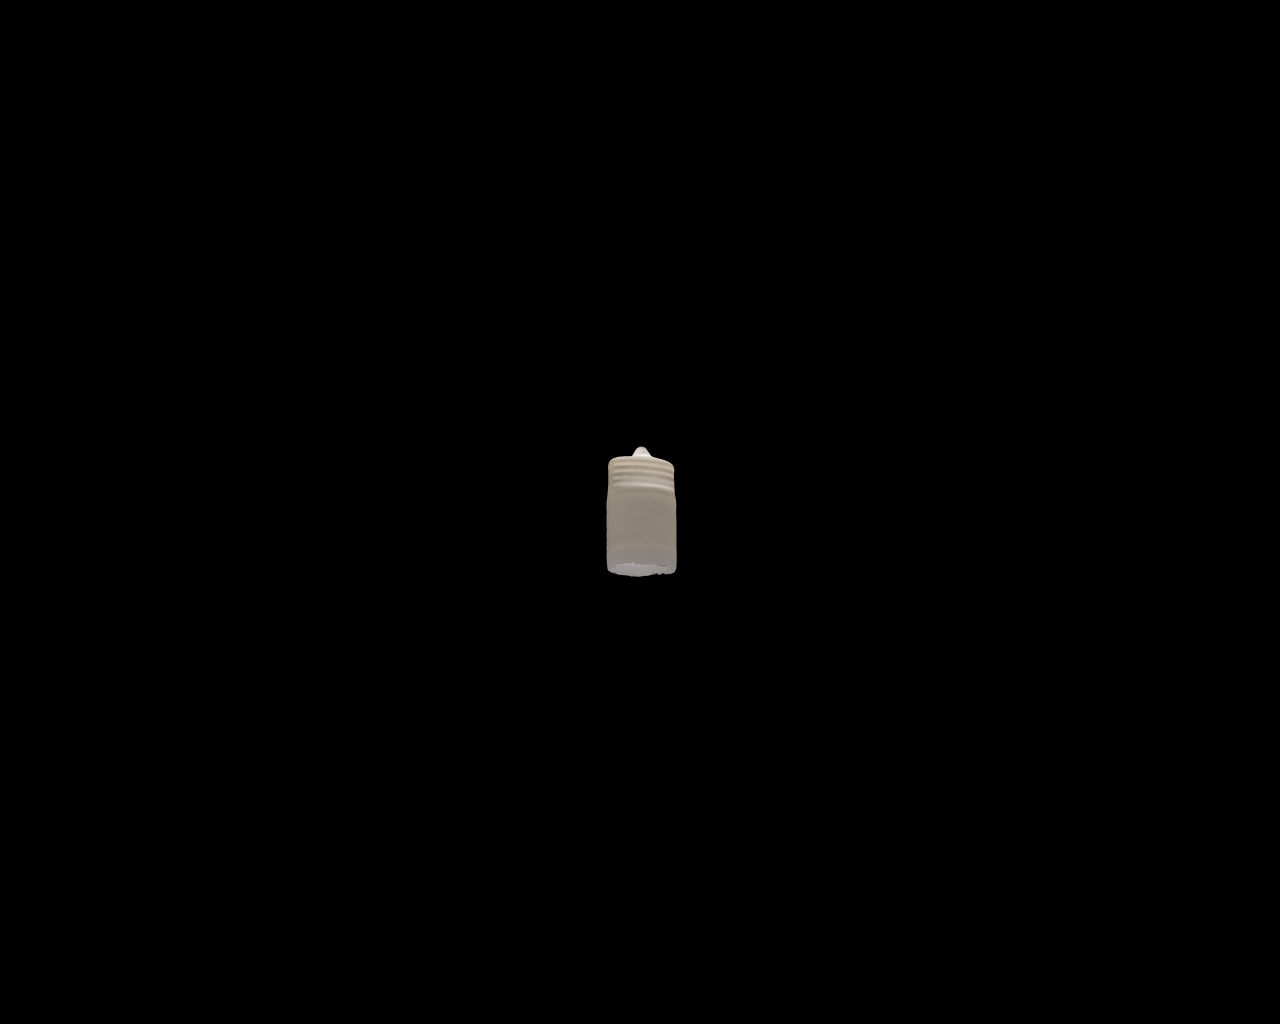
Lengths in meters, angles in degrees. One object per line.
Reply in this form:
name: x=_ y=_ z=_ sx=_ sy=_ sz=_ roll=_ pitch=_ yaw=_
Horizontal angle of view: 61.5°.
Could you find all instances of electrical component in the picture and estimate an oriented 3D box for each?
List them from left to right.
electrical component: x=0.001 y=-0.003 z=0.650 sx=0.043 sy=0.081 sz=0.043 roll=0 pitch=-14 yaw=0
